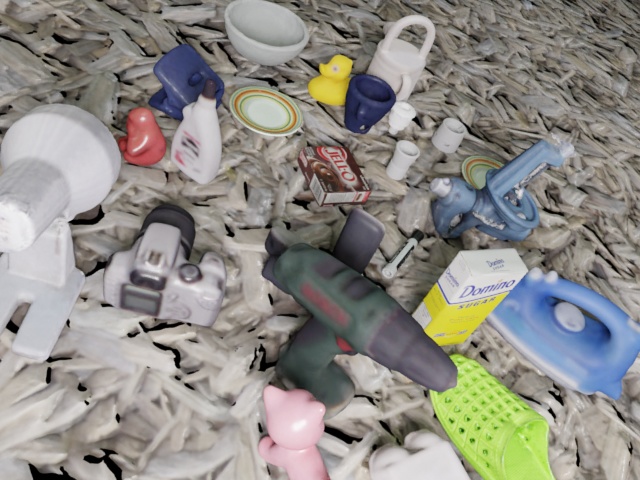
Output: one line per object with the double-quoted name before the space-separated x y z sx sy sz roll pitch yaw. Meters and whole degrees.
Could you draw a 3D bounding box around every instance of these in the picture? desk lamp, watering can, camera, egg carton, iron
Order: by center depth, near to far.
"desk lamp" -0.302 -0.013 0.618 0.118 0.213 0.203 15 48 -10
"egg carton" 0.121 0.294 0.641 0.107 0.069 0.150 -12 58 -31
"camera" -0.183 0.020 0.719 0.143 0.100 0.137 15 48 -11
"iron" 0.359 0.111 0.845 0.258 0.141 0.119 34 47 7
"watering can" 0.149 -0.351 1.106 0.101 0.194 0.172 -14 59 -31

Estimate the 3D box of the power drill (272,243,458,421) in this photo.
"power drill" 0.028 0.119 0.652 0.229 0.208 0.076 44 49 15

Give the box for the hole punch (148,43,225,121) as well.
"hole punch" -0.213 -0.256 0.944 0.101 0.091 0.109 28 47 1

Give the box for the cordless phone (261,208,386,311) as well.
"cordless phone" 0.007 0.003 0.756 0.147 0.185 0.094 32 47 5

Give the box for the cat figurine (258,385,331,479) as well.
"cat figurine" -0.019 0.217 0.612 0.067 0.117 0.127 -13 58 -31

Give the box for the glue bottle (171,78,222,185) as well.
"glue bottle" -0.172 -0.162 0.826 0.078 0.173 0.037 35 47 8

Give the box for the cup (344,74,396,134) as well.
"cup" 0.079 -0.233 1.046 0.091 0.095 0.118 25 47 -1

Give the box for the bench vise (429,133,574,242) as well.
"bench vise" 0.292 -0.077 0.920 0.208 0.219 0.121 -6 55 -27

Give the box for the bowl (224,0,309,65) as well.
"bowl" -0.109 -0.391 1.112 0.168 0.074 0.167 12 49 -14

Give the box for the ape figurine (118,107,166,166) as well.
"ape figurine" -0.262 -0.157 0.839 0.076 0.092 0.078 20 47 -6

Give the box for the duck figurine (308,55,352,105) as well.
"duck figurine" 0.036 -0.314 1.101 0.105 0.086 0.077 -3 53 -25
